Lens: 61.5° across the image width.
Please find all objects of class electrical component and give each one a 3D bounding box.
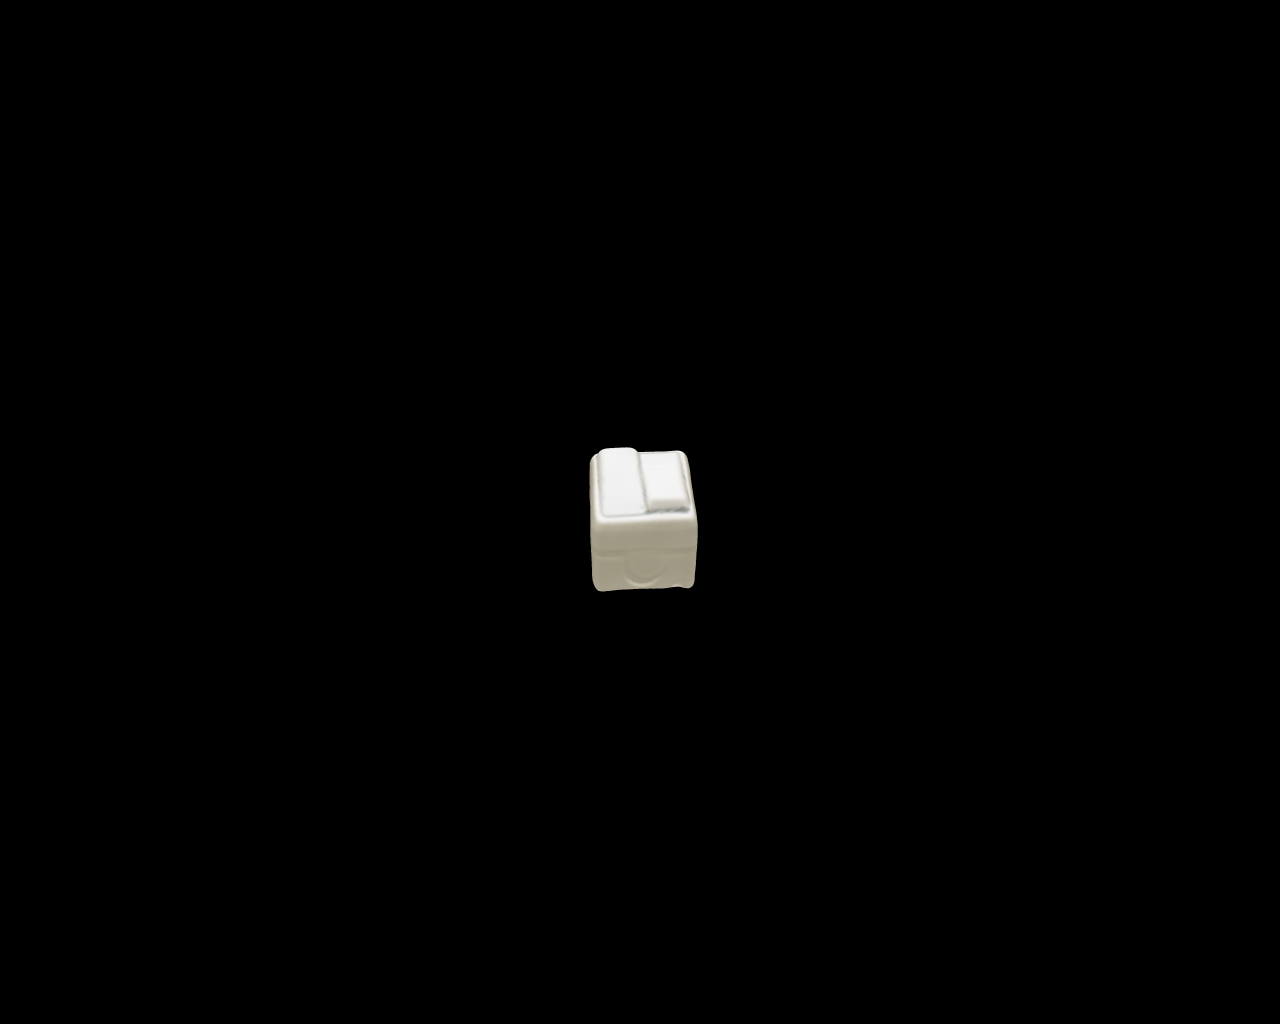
[{"bbox_3d":[0.001,-0.003,0.650,0.062,0.061,0.096,-1,35,-2],"label":"electrical component"}]
